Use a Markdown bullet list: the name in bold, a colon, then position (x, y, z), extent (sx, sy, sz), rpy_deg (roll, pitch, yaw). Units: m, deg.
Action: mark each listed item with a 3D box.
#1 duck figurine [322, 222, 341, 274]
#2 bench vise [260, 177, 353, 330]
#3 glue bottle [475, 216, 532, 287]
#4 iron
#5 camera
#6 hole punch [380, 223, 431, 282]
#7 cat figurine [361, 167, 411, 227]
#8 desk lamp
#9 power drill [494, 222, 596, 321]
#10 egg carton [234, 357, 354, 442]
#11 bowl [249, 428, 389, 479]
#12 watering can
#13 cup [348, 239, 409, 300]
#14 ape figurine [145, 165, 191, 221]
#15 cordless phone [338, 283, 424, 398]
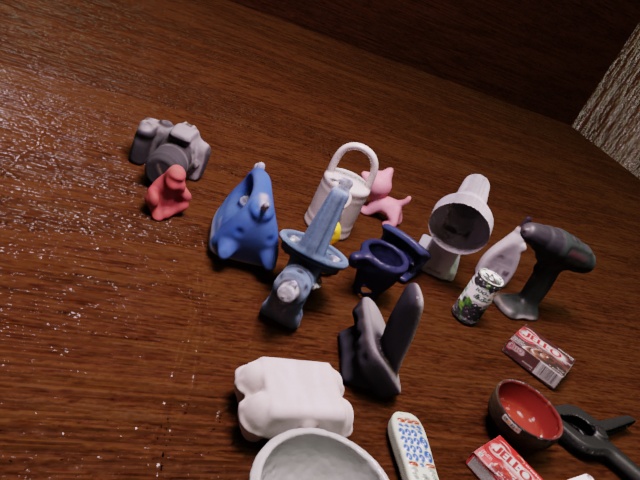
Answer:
- **duck figurine**: position (0.010, 0.004, 1.050), extent (0.078, 0.086, 0.104), rpy_deg (15, 31, -18)
- **bench vise**: position (-0.002, 0.020, 0.878), extent (0.122, 0.219, 0.207), rpy_deg (18, 30, -13)
- **glue bottle**: position (0.410, 0.021, 1.245), extent (0.078, 0.173, 0.037), rpy_deg (24, 29, -3)
- **iron**: position (-0.118, -0.064, 1.002), extent (0.119, 0.141, 0.258), rpy_deg (15, 31, -18)
- **camera**: position (-0.289, -0.167, 1.077), extent (0.143, 0.101, 0.137), rpy_deg (23, 29, -5)
- **hole punch**: position (0.167, 0.014, 1.150), extent (0.108, 0.091, 0.101), rpy_deg (37, 31, 19)
- **cat figurine**: position (0.145, -0.104, 1.296), extent (0.127, 0.117, 0.067), rpy_deg (32, 30, 10)
- **desk lamp**: position (0.274, -0.025, 1.171), extent (0.118, 0.213, 0.203), rpy_deg (28, 29, 5)
- **power drill**: position (0.448, 0.064, 1.168), extent (0.230, 0.208, 0.075), rpy_deg (7, 34, -30)
- **egg carton**: position (-0.033, 0.203, 0.714), extent (0.151, 0.069, 0.107), rpy_deg (11, 33, -25)
- **bowl**: position (-0.004, 0.286, 0.598), extent (0.168, 0.074, 0.167), rpy_deg (19, 30, -11)
- **watering can**: position (0.050, -0.099, 1.137), extent (0.101, 0.194, 0.172), rpy_deg (13, 32, -21)
- **cup**: position (0.088, 0.059, 1.014), extent (0.118, 0.095, 0.091), rpy_deg (3, 37, -35)
- **ape figurine**: position (-0.257, -0.087, 0.983), extent (0.078, 0.092, 0.076), rpy_deg (11, 32, -24)
- **cordless phone**: position (0.103, 0.121, 0.834), extent (0.094, 0.185, 0.147), rpy_deg (16, 31, -17)
